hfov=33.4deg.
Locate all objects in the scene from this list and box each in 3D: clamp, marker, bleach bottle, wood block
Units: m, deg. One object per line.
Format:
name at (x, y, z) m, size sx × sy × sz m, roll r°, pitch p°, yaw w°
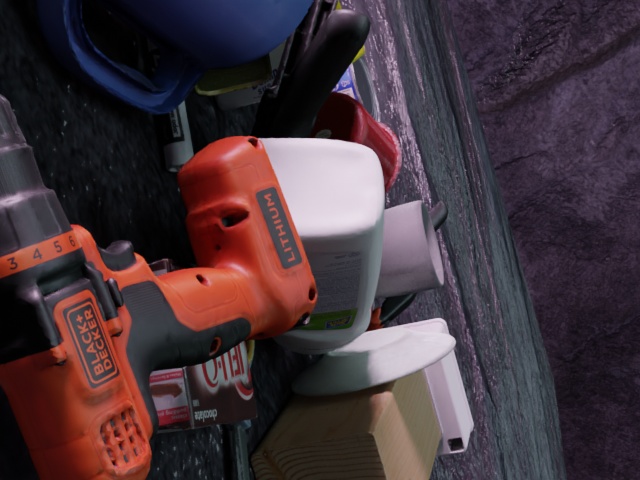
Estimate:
clamp at (-0.019, -0.082, 0.691) m, size 0.164 × 0.036 × 0.210 m, roll -103°, pitch -147°, yaw -66°
marker at (-0.099, -0.104, 0.690) m, size 0.020 × 0.020 × 0.121 m, roll 22°, pitch 56°, yaw -72°
clamp at (0.071, 0.016, 1.056) m, size 0.039 × 0.120 × 0.171 m, roll 95°, pitch -4°, yaw -60°
bleach bottle at (-0.013, 0.023, 0.708) m, size 0.251 × 0.102 × 0.068 m, roll 92°, pitch -2°, yaw -65°
wood block at (0.027, 0.154, 0.800) m, size 0.206 × 0.090 × 0.091 m, roll -45°, pitch 120°, yaw -72°

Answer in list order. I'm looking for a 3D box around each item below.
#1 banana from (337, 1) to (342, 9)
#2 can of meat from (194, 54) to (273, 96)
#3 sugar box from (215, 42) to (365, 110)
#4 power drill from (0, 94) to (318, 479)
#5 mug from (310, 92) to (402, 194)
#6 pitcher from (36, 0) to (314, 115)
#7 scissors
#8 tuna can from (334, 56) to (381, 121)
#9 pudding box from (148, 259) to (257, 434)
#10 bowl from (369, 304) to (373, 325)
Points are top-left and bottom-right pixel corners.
banana at (-0.008, -0.234, 1.111) m, size 0.197 × 0.037 × 0.069 m, roll -46°, pitch 117°, yaw -72°
can of meat at (-0.071, -0.156, 0.736) m, size 0.102 × 0.057 × 0.084 m, roll 86°, pitch -10°, yaw -83°
sugar box at (-0.023, -0.148, 0.868) m, size 0.176 × 0.093 × 0.048 m, roll -60°, pitch 134°, yaw -68°
power drill at (-0.086, 0.005, 0.491) m, size 0.187 × 0.057 × 0.184 m, roll -26°, pitch 100°, yaw -55°
mug at (0.011, -0.092, 0.983) m, size 0.117 × 0.093 × 0.081 m, roll 50°, pitch 6°, yaw 29°
pitcher at (-0.101, -0.175, 0.563) m, size 0.149 × 0.145 × 0.242 m, roll 68°, pitch 16°, yaw 15°
scissors at (-0.058, 0.094, 0.670) m, size 0.096 × 0.016 × 0.201 m, roll 64°, pitch 18°, yaw -49°
tuna can at (0.031, -0.148, 1.061) m, size 0.086 × 0.034 × 0.086 m, roll -15°, pitch 90°, yaw -74°
pudding box at (-0.074, 0.062, 0.600) m, size 0.113 × 0.039 × 0.090 m, roll 19°, pitch 59°, yaw -73°
bowl at (-0.006, 0.001, 0.875) m, size 0.162 × 0.055 × 0.162 m, roll -13°, pitch 90°, yaw -75°
